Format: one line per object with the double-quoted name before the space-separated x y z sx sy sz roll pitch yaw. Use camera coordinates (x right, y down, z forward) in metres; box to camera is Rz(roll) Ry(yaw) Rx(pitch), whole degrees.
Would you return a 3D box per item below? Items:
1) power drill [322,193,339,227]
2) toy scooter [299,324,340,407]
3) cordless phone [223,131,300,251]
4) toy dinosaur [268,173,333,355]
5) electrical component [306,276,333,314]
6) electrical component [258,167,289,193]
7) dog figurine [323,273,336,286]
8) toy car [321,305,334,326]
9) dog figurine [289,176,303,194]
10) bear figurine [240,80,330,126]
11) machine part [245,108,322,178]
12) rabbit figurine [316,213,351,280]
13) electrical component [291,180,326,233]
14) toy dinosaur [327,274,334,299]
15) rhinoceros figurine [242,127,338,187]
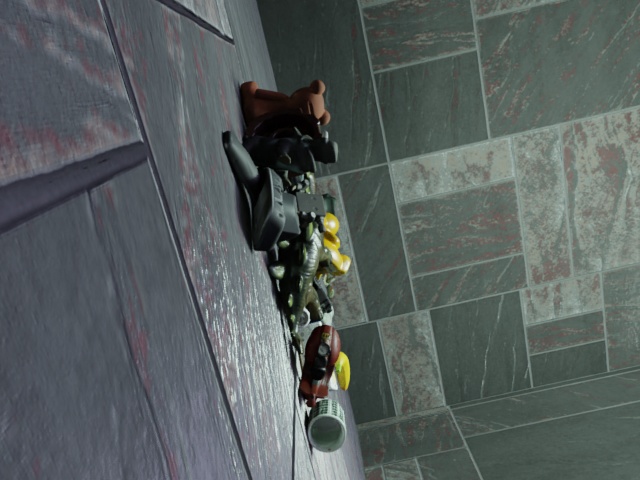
"power drill" -0.040 -0.063 1.461 0.207 0.086 0.232 4 78 -46
"toy scooter" -0.005 0.276 1.136 0.135 0.075 0.183 -69 172 -75
"cordless phone" -0.110 -0.086 0.904 0.147 0.089 0.184 -99 165 -47
"toy dinosaur" -0.038 0.009 1.157 0.198 0.105 0.471 69 20 -62
"electrical component" -0.033 0.116 1.304 0.134 0.058 0.114 43 -18 58
"electrical component" -0.100 -0.092 1.064 0.047 0.075 0.119 74 1 -62
"dog figurine" -0.039 0.074 1.786 0.190 0.121 0.172 56 -47 14
"toy car" -0.015 0.167 1.454 0.201 0.056 0.073 59 33 -31
"dog figurine" -0.086 -0.148 1.334 0.192 0.108 0.219 -6 -102 61
"bear figurine" -0.081 -0.315 1.251 0.132 0.196 0.120 -102 175 -54
"machine part" -0.075 -0.206 1.154 0.056 0.179 0.179 78 0 -54
"rabbit figurine" -0.003 -0.004 1.382 0.162 0.122 0.173 45 45 -34
"electrical component" -0.025 -0.067 1.052 0.045 0.078 0.102 123 -30 -50
"toy dinosaur" -0.018 0.090 1.915 0.192 0.131 0.405 46 33 -62
"rhinoceros figurine" -0.061 -0.161 1.018 0.112 0.190 0.073 -75 162 -44
